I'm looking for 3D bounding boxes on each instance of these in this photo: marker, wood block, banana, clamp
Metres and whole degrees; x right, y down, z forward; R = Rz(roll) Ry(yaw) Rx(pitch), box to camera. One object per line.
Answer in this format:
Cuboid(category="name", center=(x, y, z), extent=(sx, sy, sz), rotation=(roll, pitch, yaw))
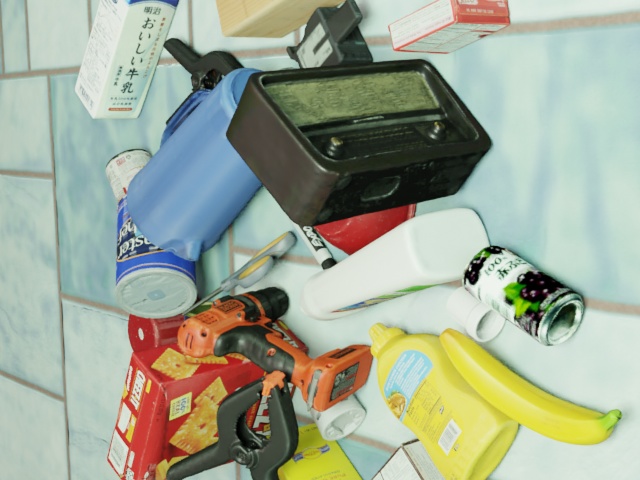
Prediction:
Cuboid(category="marker", center=(-0.008, 0.002, 1.226), extent=(0.121, 0.020, 0.020), rotation=(57, 134, 29))
Cuboid(category="wood block", center=(-0.022, -0.294, 1.144), extent=(0.207, 0.090, 0.091), rotation=(-16, 84, 51))
Cuboid(category="banana", center=(0.191, 0.140, 0.973), extent=(0.198, 0.037, 0.069), rotation=(23, 129, 40))
Cuboid(category="clamp", center=(-0.148, -0.189, 1.355), extent=(0.172, 0.039, 0.120), rotation=(20, 116, 47))
Cuboid(category="clamp", center=(-0.085, 0.224, 1.143), extent=(0.165, 0.036, 0.210), rotation=(21, 118, 18))

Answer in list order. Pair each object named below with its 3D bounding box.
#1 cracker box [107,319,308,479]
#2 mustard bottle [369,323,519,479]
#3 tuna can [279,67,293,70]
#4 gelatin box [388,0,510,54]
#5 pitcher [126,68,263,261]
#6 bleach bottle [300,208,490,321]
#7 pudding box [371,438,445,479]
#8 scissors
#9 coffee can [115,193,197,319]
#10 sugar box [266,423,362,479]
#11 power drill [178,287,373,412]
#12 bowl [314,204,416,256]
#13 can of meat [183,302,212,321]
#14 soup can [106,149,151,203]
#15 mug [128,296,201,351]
Cuboid(category="cracker box", center=(-0.130, 0.193, 1.251), extent=(0.072, 0.213, 0.164), rotation=(41, 126, 37))
Cuboid(category="mustard bottle", center=(0.110, 0.151, 1.072), extent=(0.192, 0.058, 0.096), rotation=(48, 128, 36))
Cuboid(category="tuna can", center=(-0.024, -0.146, 1.172), extent=(0.034, 0.085, 0.086), rotation=(-46, 61, 46))
Cuboid(category="gelatin box", center=(0.120, -0.202, 0.994), extent=(0.089, 0.073, 0.030), rotation=(-18, 81, 51))
Cuboid(category="pitcher", center=(-0.126, -0.102, 1.270), extent=(0.149, 0.144, 0.243), rotation=(43, 134, -4))
Cuboid(category="bleach bottle", center=(0.059, 0.038, 1.102), extent=(0.251, 0.102, 0.068), rotation=(-29, 73, 55))
Cuboid(category="pudding box", center=(0.104, 0.278, 1.115), extent=(0.113, 0.039, 0.090), rotation=(57, 134, 27))
Cuboid(category="scissors", center=(-0.108, 0.057, 1.279), extent=(0.202, 0.096, 0.016), rotation=(-37, 101, 22))
Cuboid(category="coffee can", center=(-0.211, 0.015, 1.372), extent=(0.103, 0.102, 0.140), rotation=(-51, 35, 42))
Cuboid(category="sugar box", center=(0.007, 0.289, 1.192), extent=(0.176, 0.093, 0.048), rotation=(49, 132, 34))
Cuboid(category="power drill", center=(-0.038, 0.115, 1.191), extent=(0.188, 0.184, 0.057), rotation=(21, 114, 26))
Cuboid(category="bowl", center=(0.029, -0.053, 1.144), extent=(0.162, 0.055, 0.162), rotation=(10, 103, 50))
Cuboid(category="can of meat", center=(-0.133, 0.132, 1.371), extent=(0.102, 0.057, 0.084), rotation=(12, 106, 50))
Cuboid(category="soup can", center=(-0.249, -0.067, 1.475), extent=(0.069, 0.068, 0.102), rotation=(-49, 58, 43))
Cuboid(category="mug", center=(-0.201, 0.113, 1.431), extent=(0.093, 0.081, 0.117), rotation=(55, 134, 30))
